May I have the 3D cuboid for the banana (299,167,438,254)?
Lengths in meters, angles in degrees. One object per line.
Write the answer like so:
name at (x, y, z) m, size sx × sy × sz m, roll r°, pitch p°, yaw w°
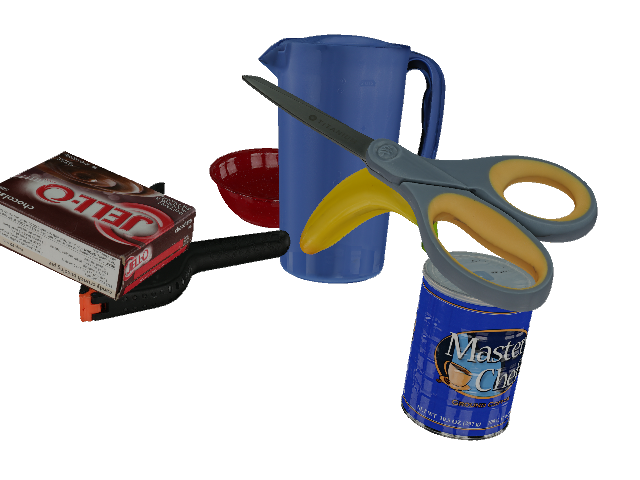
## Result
banana at (0.036, -0.025, 0.805) m, size 0.037 × 0.069 × 0.198 m, roll 30°, pitch -14°, yaw -21°

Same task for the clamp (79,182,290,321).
clamp at (-0.153, 0.010, 0.983) m, size 0.165 × 0.036 × 0.209 m, roll 25°, pitch 38°, yaw 31°

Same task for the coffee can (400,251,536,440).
coffee can at (0.133, 0.094, 0.968) m, size 0.103 × 0.140 × 0.103 m, roll 6°, pitch 22°, yaw -3°

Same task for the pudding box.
pudding box at (-0.154, -0.012, 0.708) m, size 0.113 × 0.039 × 0.089 m, roll 21°, pitch 28°, yaw 16°

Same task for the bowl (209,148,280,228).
bowl at (-0.056, -0.058, 1.296) m, size 0.162 × 0.055 × 0.162 m, roll 4°, pitch 26°, yaw -2°

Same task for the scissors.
scissors at (0.053, -0.043, 0.528) m, size 0.096 × 0.016 × 0.202 m, roll -26°, pitch 54°, yaw -22°

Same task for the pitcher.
pitcher at (0.028, -0.085, 1.081) m, size 0.149 × 0.243 × 0.144 m, roll 12°, pitch 16°, yaw 33°
